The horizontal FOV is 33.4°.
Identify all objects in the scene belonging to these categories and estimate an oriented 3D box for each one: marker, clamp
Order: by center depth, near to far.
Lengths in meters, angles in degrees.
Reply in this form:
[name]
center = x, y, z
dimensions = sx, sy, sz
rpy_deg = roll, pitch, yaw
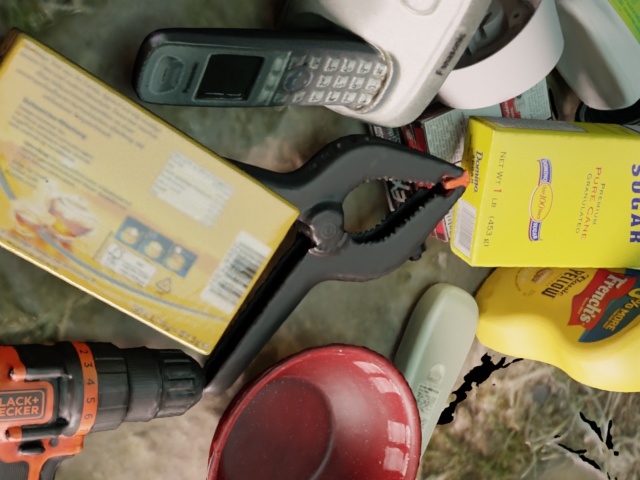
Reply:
[clamp]
center = -0.004, 0.001, 0.657
dimensions = 0.209, 0.036, 0.164
rpy_deg = -13, 111, -18
[marker]
center = 0.050, -0.041, 0.708
dimensions = 0.020, 0.020, 0.121
rpy_deg = -27, 115, -26

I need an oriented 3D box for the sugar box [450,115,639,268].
[sugar box]
center = 0.178, -0.030, 0.707
dimensions = 0.176, 0.048, 0.093
rpy_deg = 1, 109, -16

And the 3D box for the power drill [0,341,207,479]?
[power drill]
center = -0.156, 0.148, 0.596
dimensions = 0.184, 0.057, 0.188
rpy_deg = 2, 97, -30

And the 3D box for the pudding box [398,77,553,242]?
[pudding box]
center = 0.110, -0.062, 0.731
dimensions = 0.113, 0.039, 0.090
rpy_deg = -25, 116, -23

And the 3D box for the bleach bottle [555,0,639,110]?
[bleach bottle]
center = 0.266, -0.207, 0.767
dimensions = 0.250, 0.068, 0.102
rpy_deg = -43, 108, -14

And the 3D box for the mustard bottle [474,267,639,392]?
[mustard bottle]
center = 0.195, 0.056, 0.720
dimensions = 0.096, 0.192, 0.058
rpy_deg = -34, 117, -22

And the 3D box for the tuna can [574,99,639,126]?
[tuna can]
center = 0.230, -0.090, 0.774
dimensions = 0.086, 0.086, 0.033
rpy_deg = -43, 119, -18

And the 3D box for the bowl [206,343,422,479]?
[bowl]
center = -0.013, 0.138, 0.686
dimensions = 0.161, 0.055, 0.162
rpy_deg = -8, 105, -32
